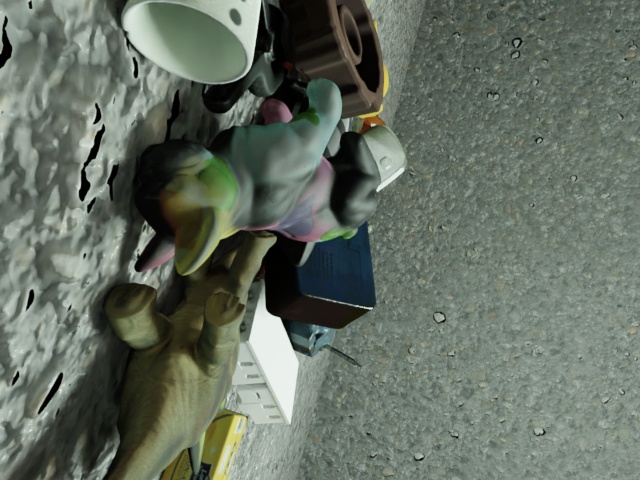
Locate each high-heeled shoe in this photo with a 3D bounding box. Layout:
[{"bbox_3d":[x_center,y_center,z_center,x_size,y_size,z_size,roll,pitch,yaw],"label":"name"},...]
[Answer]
[{"bbox_3d":[-0.001,-0.089,0.674,0.145,0.086,0.248,8,84,-60],"label":"high-heeled shoe"}]

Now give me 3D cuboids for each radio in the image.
[{"bbox_3d":[-0.001,-0.002,0.722,0.073,0.131,0.230,-37,-136,42],"label":"radio"}]

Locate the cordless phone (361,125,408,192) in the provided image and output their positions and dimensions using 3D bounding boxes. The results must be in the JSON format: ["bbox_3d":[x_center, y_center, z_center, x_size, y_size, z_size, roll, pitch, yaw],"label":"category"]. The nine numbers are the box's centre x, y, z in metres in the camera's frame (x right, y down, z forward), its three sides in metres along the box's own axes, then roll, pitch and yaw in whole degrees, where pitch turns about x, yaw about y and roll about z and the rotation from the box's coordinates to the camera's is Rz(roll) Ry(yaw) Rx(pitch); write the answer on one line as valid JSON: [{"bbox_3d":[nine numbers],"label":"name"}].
[{"bbox_3d":[0.070,-0.164,0.931,0.146,0.089,0.184,-36,145,-9],"label":"cordless phone"}]

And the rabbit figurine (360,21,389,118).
[{"bbox_3d":[0.061,-0.288,0.931,0.173,0.122,0.162,-17,101,-57],"label":"rabbit figurine"}]

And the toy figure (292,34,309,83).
[{"bbox_3d":[-0.007,-0.251,0.734,0.154,0.058,0.064,86,-10,-62],"label":"toy figure"}]

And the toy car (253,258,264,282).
[{"bbox_3d":[-0.066,-0.011,0.809,0.202,0.053,0.089,-56,165,-53],"label":"toy car"}]

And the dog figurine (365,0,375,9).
[{"bbox_3d":[0.020,-0.331,0.701,0.172,0.121,0.190,-24,158,-35],"label":"dog figurine"}]

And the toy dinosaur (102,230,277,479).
[{"bbox_3d":[-0.126,0.123,0.486,0.471,0.105,0.198,-62,165,-59],"label":"toy dinosaur"}]

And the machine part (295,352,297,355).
[{"bbox_3d":[-0.068,0.185,1.070,0.243,0.079,0.079,-62,165,-59],"label":"machine part"}]

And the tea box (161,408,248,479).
[{"bbox_3d":[-0.161,0.307,0.716,0.098,0.068,0.169,81,27,-69],"label":"tea box"}]

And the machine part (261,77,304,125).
[{"bbox_3d":[-0.058,-0.140,0.691,0.084,0.039,0.139,39,69,-71],"label":"machine part"}]

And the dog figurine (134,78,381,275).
[{"bbox_3d":[-0.056,-0.031,0.476,0.219,0.109,0.191,-50,124,-30],"label":"dog figurine"}]

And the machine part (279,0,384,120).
[{"bbox_3d":[0.020,-0.224,0.600,0.179,0.056,0.179,38,46,-55],"label":"machine part"}]

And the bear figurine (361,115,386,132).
[{"bbox_3d":[0.121,-0.266,1.324,0.196,0.132,0.120,-54,162,-50],"label":"bear figurine"}]

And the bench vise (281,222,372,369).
[{"bbox_3d":[0.022,0.065,0.868,0.240,0.129,0.223,-48,131,-37],"label":"bench vise"}]
